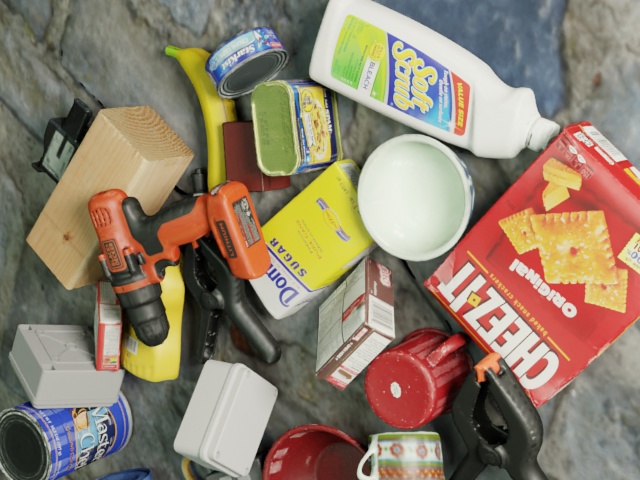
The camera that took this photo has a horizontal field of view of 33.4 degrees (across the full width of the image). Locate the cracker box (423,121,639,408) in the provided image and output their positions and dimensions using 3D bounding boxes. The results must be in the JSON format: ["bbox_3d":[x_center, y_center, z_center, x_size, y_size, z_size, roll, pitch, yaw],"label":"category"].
[{"bbox_3d":[0.221,0.024,0.977,0.164,0.072,0.214,49,121,16],"label":"cracker box"}]

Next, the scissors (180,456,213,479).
[{"bbox_3d":[-0.106,0.321,1.274,0.096,0.016,0.202,-23,85,31],"label":"scissors"}]

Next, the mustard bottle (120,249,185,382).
[{"bbox_3d":[-0.196,0.063,1.259,0.096,0.058,0.192,24,112,53],"label":"mustard bottle"}]

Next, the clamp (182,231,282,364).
[{"bbox_3d":[-0.119,0.070,1.215,0.120,0.039,0.171,-17,98,33],"label":"clamp"}]

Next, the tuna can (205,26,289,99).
[{"bbox_3d":[-0.077,-0.187,1.125,0.086,0.085,0.034,-38,76,32],"label":"tuna can"}]

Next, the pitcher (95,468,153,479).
[{"bbox_3d":[-0.243,0.415,1.325,0.145,0.149,0.243,-15,93,19],"label":"pitcher"}]

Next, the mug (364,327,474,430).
[{"bbox_3d":[0.104,0.134,1.066,0.117,0.081,0.093,-46,73,30],"label":"mug"}]

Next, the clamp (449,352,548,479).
[{"bbox_3d":[0.181,0.204,1.014,0.165,0.036,0.210,18,128,36],"label":"clamp"}]

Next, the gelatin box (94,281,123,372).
[{"bbox_3d":[-0.254,0.102,1.281,0.089,0.030,0.073,-110,26,-55],"label":"gelatin box"}]

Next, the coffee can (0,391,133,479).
[{"bbox_3d":[-0.317,0.237,1.321,0.103,0.140,0.103,8,104,33],"label":"coffee can"}]

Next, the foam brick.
[{"bbox_3d":[-0.069,-0.092,1.155,0.051,0.052,0.078,3,100,35],"label":"foam brick"}]

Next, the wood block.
[{"bbox_3d":[-0.250,-0.050,1.259,0.091,0.090,0.206,47,119,16],"label":"wood block"}]

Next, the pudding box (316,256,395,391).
[{"bbox_3d":[0.035,0.084,1.089,0.039,0.113,0.090,31,121,-16],"label":"pudding box"}]

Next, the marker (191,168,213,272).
[{"bbox_3d":[-0.136,-0.022,1.232,0.020,0.020,0.121,3,100,33],"label":"marker"}]

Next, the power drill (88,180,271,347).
[{"bbox_3d":[-0.151,0.020,1.154,0.188,0.057,0.184,-12,104,25],"label":"power drill"}]

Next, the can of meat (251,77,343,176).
[{"bbox_3d":[-0.024,-0.118,1.104,0.058,0.083,0.102,-3,97,33],"label":"can of meat"}]

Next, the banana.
[{"bbox_3d":[-0.120,-0.134,1.195,0.070,0.037,0.198,-18,87,53],"label":"banana"}]

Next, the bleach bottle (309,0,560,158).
[{"bbox_3d":[0.113,-0.153,1.023,0.251,0.068,0.103,28,112,24],"label":"bleach bottle"}]

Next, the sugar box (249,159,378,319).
[{"bbox_3d":[-0.008,0.002,1.137,0.176,0.048,0.093,-40,76,30],"label":"sugar box"}]

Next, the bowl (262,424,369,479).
[{"bbox_3d":[0.017,0.272,1.162,0.162,0.055,0.162,6,102,32],"label":"bowl"}]
